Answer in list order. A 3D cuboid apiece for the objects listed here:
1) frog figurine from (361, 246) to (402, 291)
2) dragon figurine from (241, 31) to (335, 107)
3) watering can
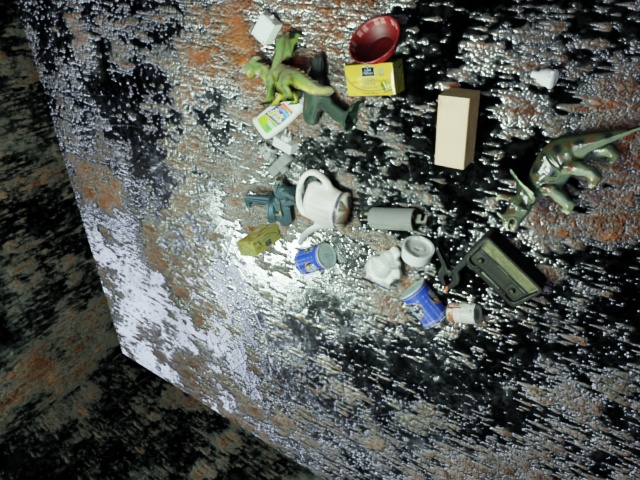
[{"bbox_3d":[0.236,0.091,1.858,0.139,0.122,0.159,28,95,34],"label":"frog figurine"},{"bbox_3d":[-0.106,-0.560,1.676,0.410,0.122,0.242,2,94,39],"label":"dragon figurine"},{"bbox_3d":[0.006,-0.096,1.904,0.226,0.106,0.340,23,128,26],"label":"watering can"}]
